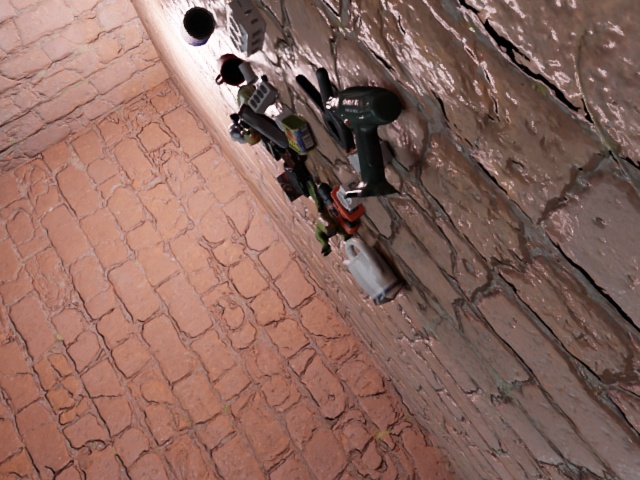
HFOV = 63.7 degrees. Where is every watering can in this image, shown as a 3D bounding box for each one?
[{"bbox_3d":[0.151,0.102,1.604,0.104,0.226,0.343,-35,-11,-10],"label":"watering can"}]

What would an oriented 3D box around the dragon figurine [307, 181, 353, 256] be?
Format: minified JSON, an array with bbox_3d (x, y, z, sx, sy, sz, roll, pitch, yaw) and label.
[{"bbox_3d":[0.005,-0.085,1.685,0.122,0.245,0.406,-27,-14,-1],"label":"dragon figurine"}]

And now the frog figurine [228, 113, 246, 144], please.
[{"bbox_3d":[-0.273,-0.405,1.948,0.138,0.124,0.157,-17,-15,-6],"label":"frog figurine"}]
